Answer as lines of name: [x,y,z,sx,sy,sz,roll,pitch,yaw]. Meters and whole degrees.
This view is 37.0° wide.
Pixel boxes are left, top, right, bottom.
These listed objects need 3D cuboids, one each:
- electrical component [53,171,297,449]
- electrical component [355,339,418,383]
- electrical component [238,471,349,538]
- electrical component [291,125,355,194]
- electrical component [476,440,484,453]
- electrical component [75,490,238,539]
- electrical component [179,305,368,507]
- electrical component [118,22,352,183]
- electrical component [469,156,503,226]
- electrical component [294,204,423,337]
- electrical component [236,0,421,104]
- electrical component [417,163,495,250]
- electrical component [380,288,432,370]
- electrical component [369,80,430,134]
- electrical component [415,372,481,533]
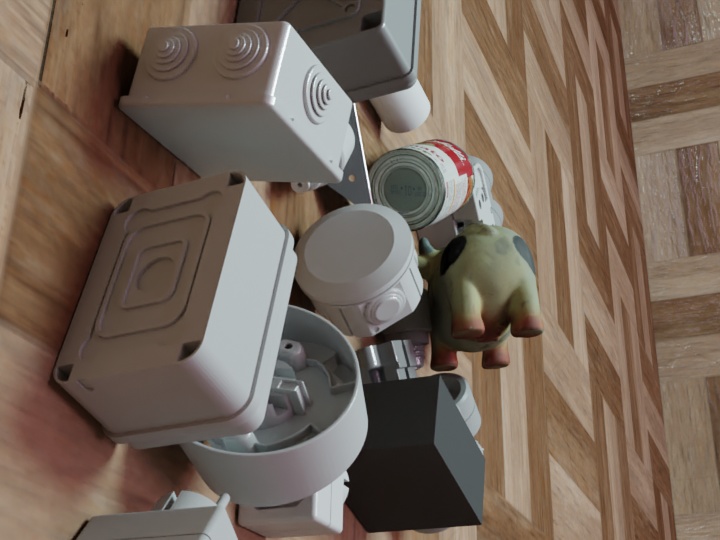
electrical component: [-0.079,0.019,0.488,0.057,0.078,0.113,57,31,-41]
electrical component: [0.020,0.082,0.772,0.066,0.048,0.055,7,68,-69]
electrical component: [-0.030,0.120,0.617,0.076,0.047,0.065,48,38,-57]
electrical component: [-0.030,-0.074,0.713,0.078,0.040,0.040,-68,143,-55]
electrical component: [0.088,0.162,0.926,0.046,0.040,0.040,25,58,-73]
electrical component: [-0.079,0.121,0.459,0.076,0.066,0.047,-61,137,-59]
electrical component: [-0.047,0.065,0.532,0.099,0.099,0.064,-74,155,-49]
electrical component: [-0.060,-0.085,0.556,0.100,0.100,0.048,43,55,-59]
electrical component: [0.111,-0.035,1.052,0.073,0.052,0.138,-68,143,-55]
electrical component: [0.000,0.000,0.705,0.051,0.080,0.080,65,25,-48]
electrical component: [-0.020,-0.158,0.678,0.056,0.109,0.108,52,35,-48]
electrical component: [0.088,-0.044,0.983,0.053,0.059,0.095,-45,123,-65]
electrical component: [0.036,0.048,0.833,0.040,0.040,0.078,20,62,-67]
electrical component: [0.024,-0.154,0.886,0.081,0.043,0.043,53,34,-51]
electrical component: [0.066,0.153,0.850,0.138,0.052,0.073,-72,146,-51]
